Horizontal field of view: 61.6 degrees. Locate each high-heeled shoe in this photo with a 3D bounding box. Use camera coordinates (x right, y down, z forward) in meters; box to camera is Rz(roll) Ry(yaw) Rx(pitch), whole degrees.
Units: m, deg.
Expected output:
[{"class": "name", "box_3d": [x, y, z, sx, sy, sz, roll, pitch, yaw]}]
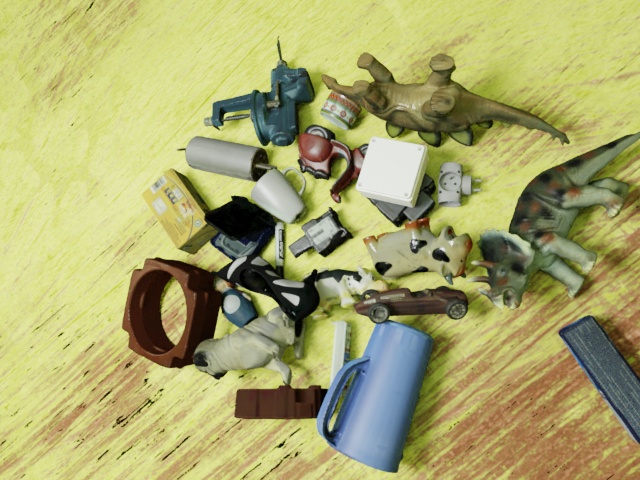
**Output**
[{"class": "high-heeled shoe", "box_3d": [-0.111, 0.100, 1.018, 0.249, 0.086, 0.145, -4, 33, 24]}]

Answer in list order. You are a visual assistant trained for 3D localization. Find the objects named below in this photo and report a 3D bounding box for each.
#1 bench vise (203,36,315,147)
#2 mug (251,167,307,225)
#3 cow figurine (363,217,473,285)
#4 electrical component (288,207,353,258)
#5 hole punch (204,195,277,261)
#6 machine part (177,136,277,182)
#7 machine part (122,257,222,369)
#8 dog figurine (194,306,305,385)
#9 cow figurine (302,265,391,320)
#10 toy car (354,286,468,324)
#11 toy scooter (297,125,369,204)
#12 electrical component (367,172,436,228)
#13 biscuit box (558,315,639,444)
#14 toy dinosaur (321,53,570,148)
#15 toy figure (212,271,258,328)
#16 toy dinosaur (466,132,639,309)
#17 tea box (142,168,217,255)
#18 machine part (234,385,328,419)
[{"class": "bench vise", "box_3d": [-0.135, -0.293, 1.161, 0.241, 0.128, 0.223, -8, 75, 10]}, {"class": "mug", "box_3d": [-0.071, -0.091, 1.118, 0.109, 0.080, 0.107, -43, 79, -4]}, {"class": "cow figurine", "box_3d": [0.184, 0.026, 0.977, 0.195, 0.085, 0.127, -18, 88, 38]}, {"class": "electrical component", "box_3d": [-0.002, -0.003, 1.085, 0.119, 0.047, 0.075, -39, 69, 6]}, {"class": "hole punch", "box_3d": [-0.167, -0.019, 1.126, 0.142, 0.092, 0.116, 31, 49, 33]}, {"class": "machine part", "box_3d": [-0.204, -0.178, 1.178, 0.243, 0.079, 0.079, 13, 82, 21]}, {"class": "machine part", "box_3d": [-0.304, 0.146, 1.104, 0.202, 0.087, 0.200, 14, 94, 34]}, {"class": "dog figurine", "box_3d": [-0.136, 0.189, 1.043, 0.191, 0.172, 0.121, 2, 120, 20]}, {"class": "cow figurine", "box_3d": [0.048, 0.089, 1.041, 0.167, 0.068, 0.098, -18, 66, 12]}, {"class": "toy car", "box_3d": [0.162, 0.109, 0.952, 0.202, 0.089, 0.053, -1, 106, -4]}, {"class": "toy scooter", "box_3d": [0.024, -0.151, 1.099, 0.184, 0.075, 0.135, 23, 86, 17]}, {"class": "electrical component", "box_3d": [0.159, -0.094, 1.050, 0.134, 0.058, 0.115, 44, 95, 22]}, {"class": "biscuit box", "box_3d": [0.474, 0.221, 0.872, 0.063, 0.059, 0.203, -33, 70, 9]}, {"class": "toy dinosaur", "box_3d": [0.218, -0.246, 0.990, 0.472, 0.198, 0.105, 18, 83, 21]}, {"class": "toy figure", "box_3d": [-0.190, 0.117, 1.116, 0.064, 0.057, 0.155, -32, 64, -28]}, {"class": "toy dinosaur", "box_3d": [0.403, -0.044, 0.933, 0.192, 0.131, 0.404, 26, 80, 21]}, {"class": "tea box", "box_3d": [-0.305, -0.063, 1.187, 0.098, 0.068, 0.170, -39, 70, 6]}, {"class": "machine part", "box_3d": [-0.066, 0.294, 0.975, 0.179, 0.179, 0.056, -6, 72, 17]}]
